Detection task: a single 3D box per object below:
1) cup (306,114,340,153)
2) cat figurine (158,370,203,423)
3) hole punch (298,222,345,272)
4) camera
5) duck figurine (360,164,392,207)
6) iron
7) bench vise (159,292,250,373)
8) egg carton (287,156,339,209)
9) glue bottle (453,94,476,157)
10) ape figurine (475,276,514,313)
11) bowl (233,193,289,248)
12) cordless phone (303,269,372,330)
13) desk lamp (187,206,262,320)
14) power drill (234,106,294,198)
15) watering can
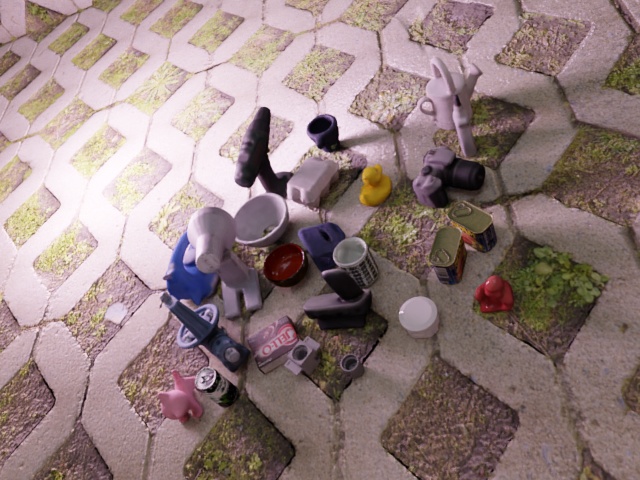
[{"bbox_3d":[0.017,-0.281,1.602,0.091,0.095,0.118,-8,52,21],"label":"cup"},{"bbox_3d":[-0.311,0.347,1.262,0.067,0.118,0.127,-20,49,12],"label":"cat figurine"},{"bbox_3d":[0.013,0.005,1.385,0.101,0.091,0.108,-34,47,-1],"label":"hole punch"},{"bbox_3d":[0.308,-0.154,1.354,0.136,0.101,0.143,17,64,35],"label":"camera"},{"bbox_3d":[0.131,-0.143,1.445,0.077,0.086,0.105,20,66,37],"label":"duck figurine"},{"bbox_3d":[-0.334,0.040,1.496,0.118,0.142,0.258,-5,53,23],"label":"iron"},{"bbox_3d":[-0.256,0.193,1.285,0.206,0.220,0.121,8,59,31],"label":"bench vise"},{"bbox_3d":[-0.018,-0.158,1.542,0.107,0.070,0.150,18,65,36],"label":"egg carton"},{"bbox_3d":[0.345,-0.284,1.388,0.037,0.174,0.078,-16,49,15],"label":"glue bottle"},{"bbox_3d":[0.349,0.103,1.141,0.076,0.092,0.077,-45,48,-11],"label":"ape figurine"},{"bbox_3d":[-0.147,-0.039,1.510,0.167,0.075,0.167,-13,50,17],"label":"bowl"},{"bbox_3d":[0.023,0.113,1.232,0.147,0.186,0.094,-11,51,19],"label":"cordless phone"},{"bbox_3d":[-0.234,0.050,1.389,0.118,0.214,0.203,-24,48,8],"label":"desk lamp"},{"bbox_3d":[-0.149,-0.214,1.556,0.075,0.209,0.230,3,56,28],"label":"power drill"},{"bbox_3d":[0.329,-0.389,1.463,0.173,0.195,0.100,-43,48,-9],"label":"watering can"}]
